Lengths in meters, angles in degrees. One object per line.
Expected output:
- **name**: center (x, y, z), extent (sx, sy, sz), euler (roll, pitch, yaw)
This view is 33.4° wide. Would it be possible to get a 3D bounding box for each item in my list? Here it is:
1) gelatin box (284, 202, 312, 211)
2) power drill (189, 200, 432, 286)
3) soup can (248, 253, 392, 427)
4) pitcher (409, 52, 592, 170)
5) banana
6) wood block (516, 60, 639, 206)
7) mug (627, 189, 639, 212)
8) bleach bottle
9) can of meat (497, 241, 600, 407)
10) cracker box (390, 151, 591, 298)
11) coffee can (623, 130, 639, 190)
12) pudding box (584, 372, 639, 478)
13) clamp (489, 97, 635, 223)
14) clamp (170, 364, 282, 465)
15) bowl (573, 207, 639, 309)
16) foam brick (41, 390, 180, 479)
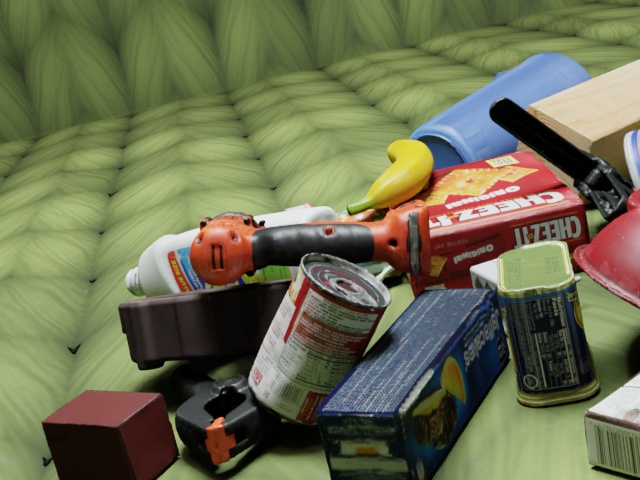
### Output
- **gelatin box**: center (-0.009, 0.008, 1.075), extent (0.030, 0.073, 0.089), euler (-15, 16, -8)
- **power drill**: center (-0.006, 0.001, 0.866), extent (0.187, 0.057, 0.184), euler (-5, 7, 3)
- **soup can**: center (-0.002, 0.070, 0.742), extent (0.068, 0.102, 0.068), euler (22, 19, -8)
- **pitcher**: center (0.223, -0.120, 1.259), extent (0.242, 0.145, 0.149), euler (-30, 10, -37)
- **banana**: center (0.081, -0.072, 1.073), extent (0.070, 0.037, 0.197), euler (-3, 19, 18)
- **wood block**: center (0.318, -0.120, 1.169), extent (0.205, 0.091, 0.090), euler (-24, 46, -33)
- **mug**: center (0.299, -0.005, 0.849), extent (0.117, 0.081, 0.093), euler (-22, 18, -28)
- **bleach bottle**: center (-0.090, 0.034, 1.040), extent (0.251, 0.102, 0.067), euler (-10, 7, 36)
- **can of meat**: center (0.157, 0.056, 0.750), extent (0.057, 0.084, 0.102), euler (-11, 15, 12)
- **cracker box**: center (0.154, -0.019, 1.036), extent (0.164, 0.072, 0.213), euler (-13, 16, 2)
- **coffee can**: center (0.348, -0.071, 0.913), extent (0.141, 0.103, 0.102), euler (-23, 9, 29)
- **pudding box**: center (0.223, 0.106, 0.609), extent (0.089, 0.039, 0.114), euler (-24, 21, -36)
- **clamp**: center (0.246, -0.062, 0.982), extent (0.165, 0.036, 0.209), euler (47, 18, 26)
- **clamp**: center (-0.055, 0.118, 0.798), extent (0.120, 0.039, 0.171), euler (-18, 14, -2)
- **bowl**: center (0.258, 0.017, 0.723), extent (0.162, 0.055, 0.162), euler (17, 18, -6)
- **foam brick**: center (-0.149, 0.142, 0.761), extent (0.078, 0.053, 0.051), euler (-2, 19, 33)
